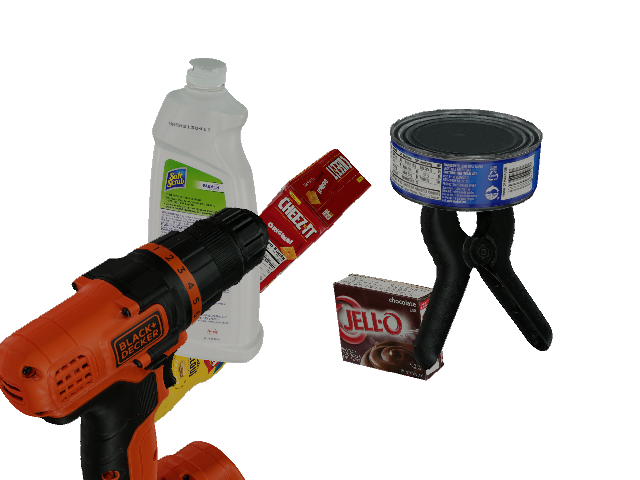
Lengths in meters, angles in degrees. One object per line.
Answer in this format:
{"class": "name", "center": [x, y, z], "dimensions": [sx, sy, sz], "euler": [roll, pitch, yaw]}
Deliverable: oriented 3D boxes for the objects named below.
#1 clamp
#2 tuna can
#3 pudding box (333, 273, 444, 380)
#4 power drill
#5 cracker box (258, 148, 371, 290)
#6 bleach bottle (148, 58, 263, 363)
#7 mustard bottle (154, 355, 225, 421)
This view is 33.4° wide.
{"class": "clamp", "center": [0.110, 0.018, 0.829], "dimensions": [0.120, 0.171, 0.039], "euler": [-15, -2, -29]}
{"class": "tuna can", "center": [0.082, -0.047, 0.610], "dimensions": [0.086, 0.034, 0.086], "euler": [0, 24, 0]}
{"class": "pudding box", "center": [0.070, 0.087, 1.100], "dimensions": [0.114, 0.090, 0.039], "euler": [7, 24, 38]}
{"class": "power drill", "center": [-0.091, 0.089, 0.623], "dimensions": [0.057, 0.188, 0.184], "euler": [21, 41, 38]}
{"class": "cracker box", "center": [-0.056, -0.001, 1.247], "dimensions": [0.214, 0.072, 0.164], "euler": [-43, 2, 28]}
{"class": "bleach bottle", "center": [-0.092, -0.024, 0.889], "dimensions": [0.102, 0.251, 0.068], "euler": [7, 24, 5]}
{"class": "mustard bottle", "center": [-0.130, 0.102, 1.080], "dimensions": [0.058, 0.096, 0.191], "euler": [10, 23, 26]}
